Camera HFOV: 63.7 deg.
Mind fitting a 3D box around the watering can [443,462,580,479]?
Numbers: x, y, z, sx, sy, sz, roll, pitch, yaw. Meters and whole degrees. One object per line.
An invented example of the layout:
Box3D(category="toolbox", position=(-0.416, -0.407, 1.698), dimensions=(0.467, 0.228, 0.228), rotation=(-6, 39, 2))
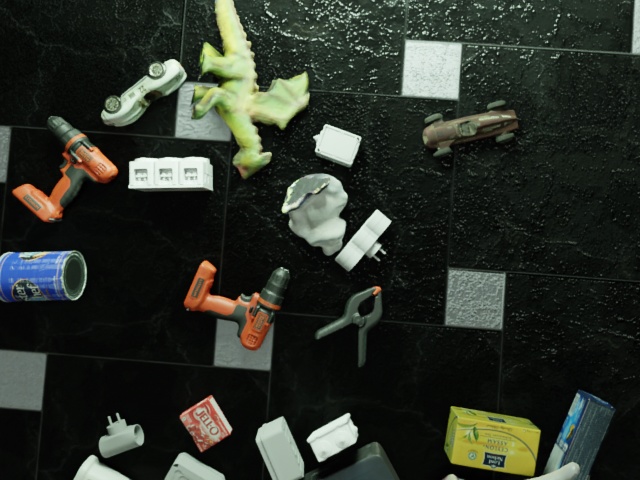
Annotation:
Box3D(category="watering can", position=(0.334, 0.531, 1.011), dimensions=(0.224, 0.105, 0.343), rotation=(23, 108, 0))

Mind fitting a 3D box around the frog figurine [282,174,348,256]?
Box3D(category="frog figurine", position=(0.003, -0.054, 1.071), dimensions=(0.138, 0.124, 0.156), rotation=(-43, 125, -8))

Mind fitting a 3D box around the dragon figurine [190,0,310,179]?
Box3D(category="dragon figurine", position=(-0.140, -0.335, 1.087), dimensions=(0.242, 0.122, 0.410), rotation=(12, 90, -16))
